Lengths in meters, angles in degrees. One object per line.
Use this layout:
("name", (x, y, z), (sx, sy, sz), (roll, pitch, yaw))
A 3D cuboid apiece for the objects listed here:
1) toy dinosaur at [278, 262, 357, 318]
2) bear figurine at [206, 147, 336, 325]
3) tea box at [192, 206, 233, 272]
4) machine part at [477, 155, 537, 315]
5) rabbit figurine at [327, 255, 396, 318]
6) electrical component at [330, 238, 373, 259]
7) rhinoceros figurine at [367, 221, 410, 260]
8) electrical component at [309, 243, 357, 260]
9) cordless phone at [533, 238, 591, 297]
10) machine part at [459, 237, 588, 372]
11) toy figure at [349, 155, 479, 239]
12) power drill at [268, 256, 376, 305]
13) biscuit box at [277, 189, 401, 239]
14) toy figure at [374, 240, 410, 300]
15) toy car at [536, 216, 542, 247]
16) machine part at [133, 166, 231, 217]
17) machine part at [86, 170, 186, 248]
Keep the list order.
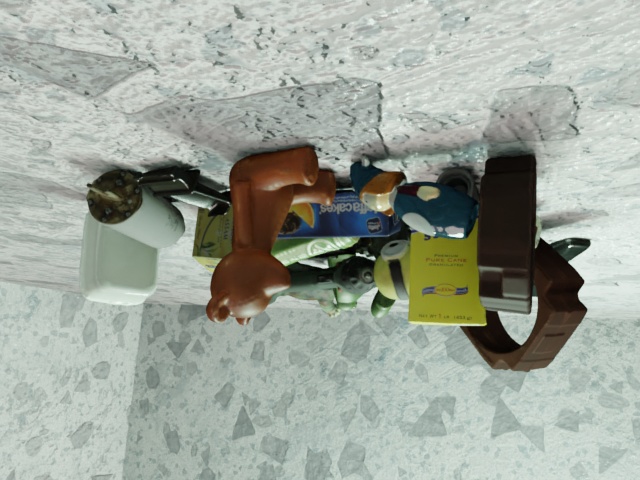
("toy dinosaur", (-0.051, 0.093, 1.299), (0.405, 0.131, 0.192), (7, 156, 2))
("bear figurine", (-0.059, 0.002, 0.620), (0.132, 0.196, 0.120), (-1, 165, 17))
("tea box", (-0.156, -0.002, 0.879), (0.068, 0.098, 0.169), (5, 170, -2))
("machine part", (0.205, -0.004, 0.586), (0.056, 0.179, 0.179), (1, 169, 22))
("rabbit figurine", (0.111, 0.076, 1.117), (0.170, 0.159, 0.121), (-11, 159, -5))
("electrical component", (0.060, 0.014, 1.021), (0.102, 0.045, 0.078), (-2, 166, 27))
("rhinoceros figurine", (0.155, 0.026, 0.892), (0.073, 0.112, 0.190), (-9, 155, 39))
("electrical component", (-0.002, -0.003, 0.929), (0.134, 0.058, 0.115), (12, 168, -36))
("cordless phone", (0.403, 0.038, 1.008), (0.147, 0.089, 0.184), (5, 157, -7))
("machine part", (0.324, 0.099, 0.893), (0.087, 0.200, 0.202), (1, -145, -27))
("toy figure", (0.094, -0.047, 0.588), (0.155, 0.058, 0.064), (23, 134, 26))
("power drill", (-0.005, 0.065, 0.920), (0.207, 0.086, 0.232), (-12, 177, 4))
("biscuit box", (0.004, -0.035, 0.716), (0.203, 0.059, 0.063), (-1, -173, 23))
("toy figure", (0.164, 0.047, 0.759), (0.180, 0.089, 0.082), (7, 168, 20))
("toy car", (0.261, 0.005, 0.830), (0.056, 0.073, 0.202), (25, 163, -15))
("machine part", (-0.171, -0.066, 0.718), (0.084, 0.039, 0.138), (-9, 163, 28))
("machine part", (-0.258, -0.039, 0.774), (0.079, 0.079, 0.243), (2, 168, 6))
